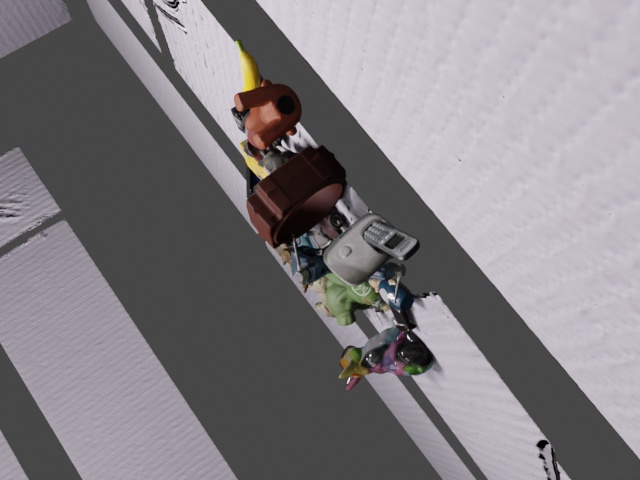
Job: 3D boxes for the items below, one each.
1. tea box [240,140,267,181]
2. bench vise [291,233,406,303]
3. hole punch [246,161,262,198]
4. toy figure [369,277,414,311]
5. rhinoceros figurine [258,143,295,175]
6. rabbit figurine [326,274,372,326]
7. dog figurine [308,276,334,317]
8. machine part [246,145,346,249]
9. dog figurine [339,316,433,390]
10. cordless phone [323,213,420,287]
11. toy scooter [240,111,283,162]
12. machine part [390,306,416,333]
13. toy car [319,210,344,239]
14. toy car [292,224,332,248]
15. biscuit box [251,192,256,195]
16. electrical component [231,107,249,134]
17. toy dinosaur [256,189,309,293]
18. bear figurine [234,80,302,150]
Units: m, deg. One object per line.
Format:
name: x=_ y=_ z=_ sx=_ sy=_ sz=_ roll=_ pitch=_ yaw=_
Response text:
tea box: x=-0.135 y=-0.197 z=1.435 sx=0.170 sy=0.068 sz=0.098 roll=46 pitch=164 yaw=31
bench vise: x=0.062 y=0.051 z=1.153 sx=0.241 sy=0.223 sz=0.128 roll=12 pitch=103 yaw=33
hole punch: x=-0.178 y=-0.188 z=1.618 sx=0.142 sy=0.092 sz=0.115 roll=169 pitch=96 yaw=-80
toy figure: x=0.150 y=0.100 z=1.209 sx=0.155 sy=0.058 sz=0.064 roll=42 pitch=124 yaw=49
rhinoceros figurine: x=-0.081 y=-0.171 z=1.172 sx=0.112 sy=0.073 sz=0.190 roll=34 pitch=-173 yaw=-15
rabbit figurine: x=0.094 y=0.131 z=1.440 sx=0.159 sy=0.121 sz=0.170 roll=61 pitch=150 yaw=2
dog figurine: x=0.039 y=0.147 z=1.589 sx=0.172 sy=0.121 sz=0.190 roll=51 pitch=166 yaw=13
machine part: x=-0.044 y=-0.082 z=1.096 sx=0.087 sy=0.201 sz=0.201 roll=49 pitch=166 yaw=16
dog figurine: x=0.156 y=0.318 z=1.387 sx=0.192 sy=0.219 sz=0.108 roll=44 pitch=167 yaw=41
cordless phone: x=0.100 y=0.031 z=0.987 sx=0.088 sy=0.146 sz=0.184 roll=51 pitch=172 yaw=-22
toy scooter: x=-0.124 y=-0.228 z=1.298 sx=0.135 sy=0.075 sz=0.183 roll=38 pitch=158 yaw=9
machine part: x=0.190 y=0.167 z=1.280 sx=0.084 sy=0.039 sz=0.138 roll=32 pitch=154 yaw=47
toy car: x=-0.008 y=-0.089 z=1.290 sx=0.202 sy=0.053 sz=0.089 roll=53 pitch=153 yaw=6
toy car: x=-0.003 y=-0.004 z=1.378 sx=0.103 sy=0.109 sz=0.161 roll=-14 pitch=114 yaw=38
biscuit box: x=-0.091 y=-0.079 z=1.322 sx=0.203 sy=0.059 sz=0.062 roll=27 pitch=144 yaw=49
electrical component: x=-0.195 y=-0.317 z=1.388 sx=0.119 sy=0.048 sz=0.074 roll=45 pitch=164 yaw=30
toy dinosaur: x=-0.129 y=-0.023 z=1.745 sx=0.198 sy=0.105 sz=0.472 roll=83 pitch=165 yaw=-61
bear figurine: x=-0.117 y=-0.252 z=1.096 sx=0.120 sy=0.132 sz=0.196 roll=64 pitch=159 yaw=-14
